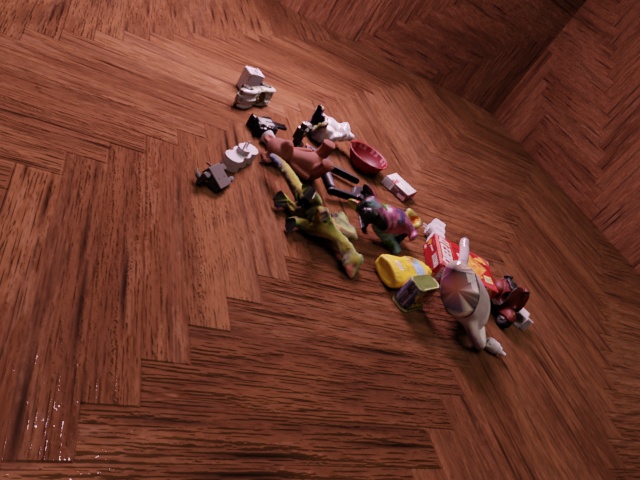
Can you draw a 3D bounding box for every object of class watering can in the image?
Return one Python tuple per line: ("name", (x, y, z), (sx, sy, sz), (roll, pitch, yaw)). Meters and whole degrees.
("watering can", (0.395, 0.119, 1.406), (0.221, 0.103, 0.355), (41, 40, -51))

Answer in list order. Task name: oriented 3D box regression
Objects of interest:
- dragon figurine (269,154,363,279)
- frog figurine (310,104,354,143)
("dragon figurine", (0.004, -0.071, 1.407), (0.240, 0.121, 0.419), (28, 29, -46))
("frog figurine", (0.039, -0.391, 1.848), (0.157, 0.122, 0.140), (31, 13, -40))
